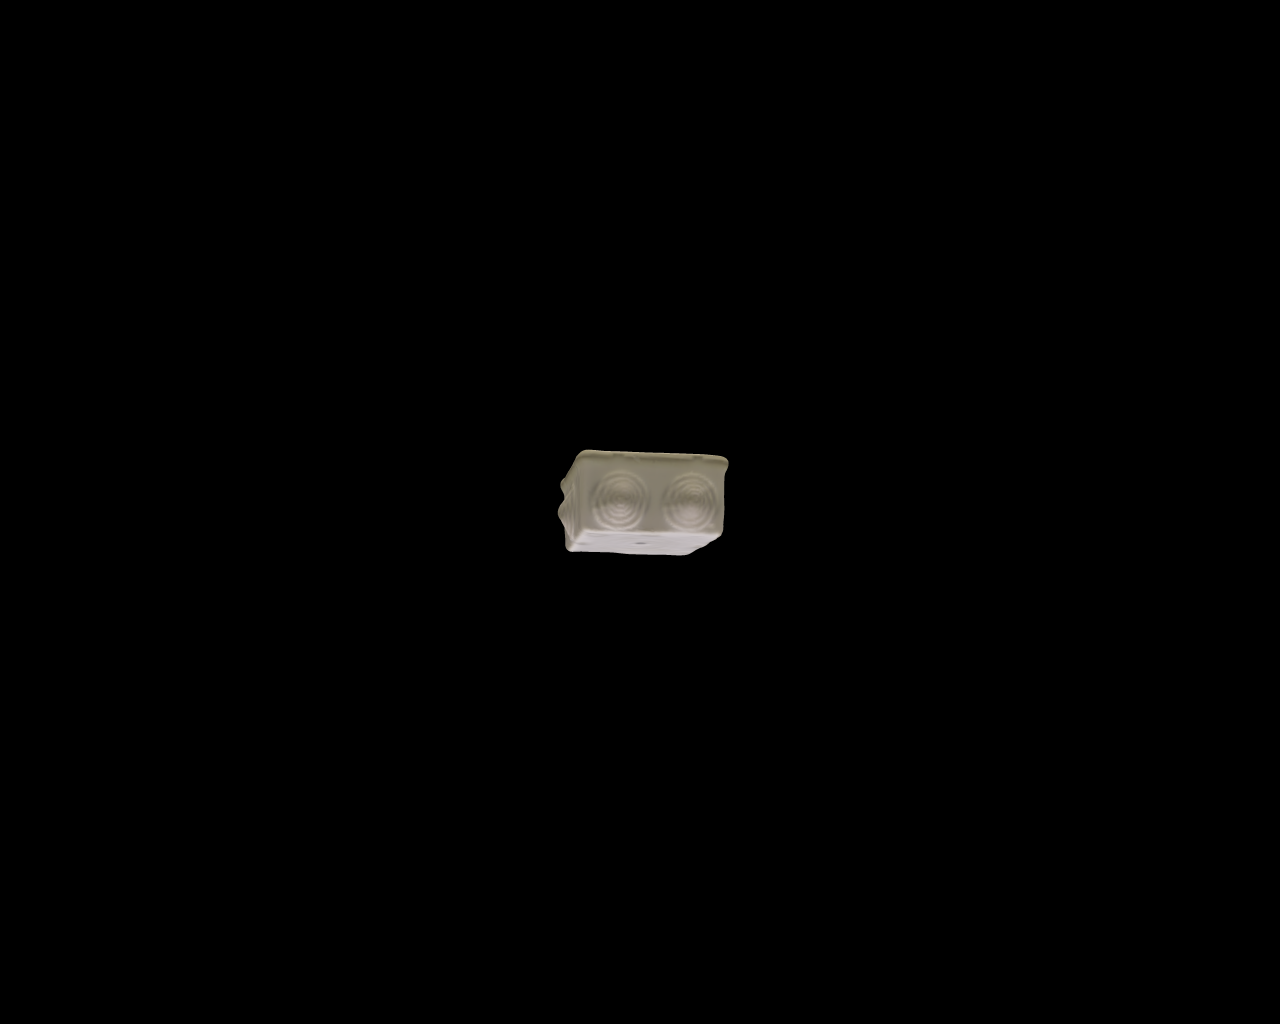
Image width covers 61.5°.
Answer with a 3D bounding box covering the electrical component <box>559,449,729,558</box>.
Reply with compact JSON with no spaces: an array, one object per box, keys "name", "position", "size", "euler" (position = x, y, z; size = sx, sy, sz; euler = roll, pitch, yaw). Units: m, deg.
[{"name":"electrical component","position":[0.001,-0.003,0.650],"size":[0.100,0.048,0.099],"euler":[2,-11,-12]}]
